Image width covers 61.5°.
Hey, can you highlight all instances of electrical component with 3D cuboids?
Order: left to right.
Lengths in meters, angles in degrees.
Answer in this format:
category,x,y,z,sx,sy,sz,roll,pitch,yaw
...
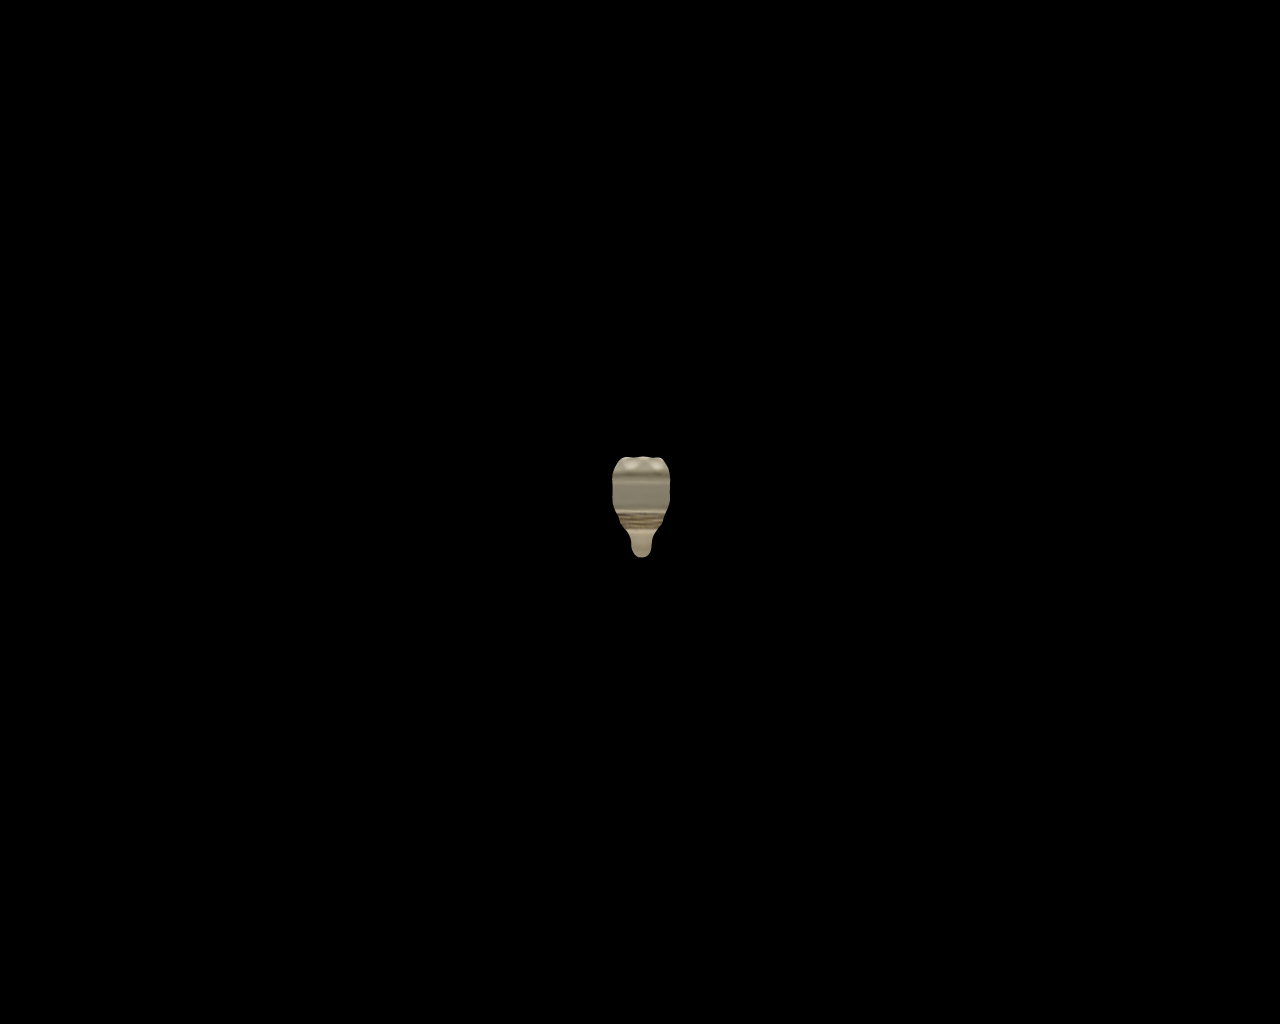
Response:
category,x,y,z,sx,sy,sz,roll,pitch,yaw
electrical component,0.001,-0.003,0.650,0.035,0.061,0.035,0,0,0
